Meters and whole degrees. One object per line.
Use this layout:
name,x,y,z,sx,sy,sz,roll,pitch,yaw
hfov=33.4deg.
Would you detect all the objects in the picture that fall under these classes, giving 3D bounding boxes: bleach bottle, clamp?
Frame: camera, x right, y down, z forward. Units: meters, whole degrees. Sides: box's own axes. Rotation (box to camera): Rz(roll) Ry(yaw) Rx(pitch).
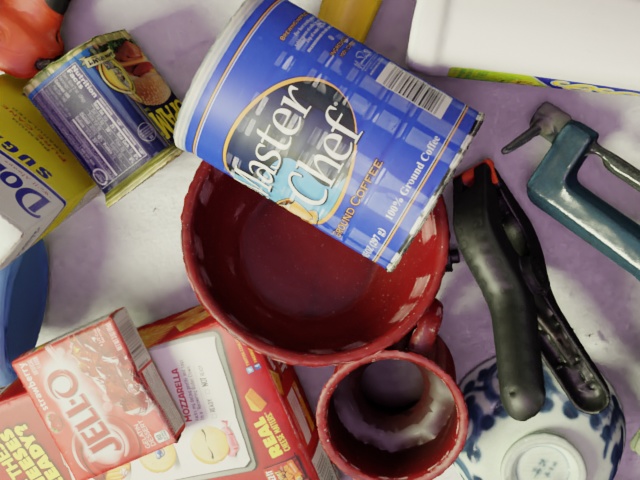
bleach bottle,0.177,-0.109,0.603,0.251,0.102,0.068,10,96,3
clamp,0.115,0.032,0.638,0.039,0.120,0.171,-30,77,23

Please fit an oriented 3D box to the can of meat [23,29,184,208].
can of meat,-0.121,-0.076,0.644,0.057,0.102,0.084,-35,98,15

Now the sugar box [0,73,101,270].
sugar box,-0.182,-0.045,0.619,0.093,0.176,0.048,42,106,-7

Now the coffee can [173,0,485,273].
coffee can,0.005,-0.061,0.591,0.140,0.102,0.103,31,106,2

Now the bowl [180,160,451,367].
bowl,-0.004,0.001,0.658,0.162,0.055,0.162,1,76,-5

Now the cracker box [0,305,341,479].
cracker box,-0.110,0.144,0.721,0.214,0.072,0.164,-21,101,12

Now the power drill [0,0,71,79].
power drill,-0.194,-0.205,0.636,0.184,0.057,0.188,24,107,-2

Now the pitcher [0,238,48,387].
pitcher,-0.306,0.034,0.688,0.243,0.149,0.145,8,83,0

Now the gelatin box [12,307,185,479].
gelatin box,-0.136,0.097,0.659,0.073,0.030,0.089,-24,97,12

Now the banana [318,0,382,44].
banana,0.036,-0.171,0.615,0.037,0.069,0.198,22,128,-13

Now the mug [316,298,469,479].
mug,0.051,0.089,0.683,0.093,0.081,0.117,18,107,0

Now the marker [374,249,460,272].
marker,0.031,0.020,0.699,0.121,0.020,0.020,-10,105,8
